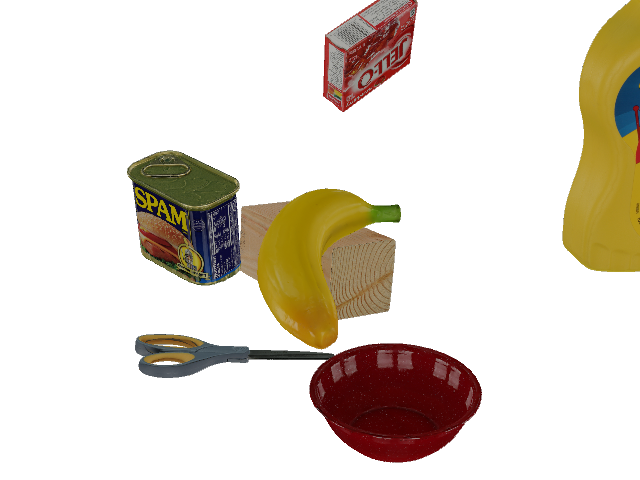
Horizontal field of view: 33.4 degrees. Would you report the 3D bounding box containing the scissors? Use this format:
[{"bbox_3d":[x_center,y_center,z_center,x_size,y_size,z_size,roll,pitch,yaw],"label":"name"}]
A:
[{"bbox_3d":[-0.093,0.120,1.064,0.202,0.016,0.096,6,17,9],"label":"scissors"}]

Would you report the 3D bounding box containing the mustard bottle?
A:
[{"bbox_3d":[0.195,-0.078,0.611,0.096,0.192,0.058,-8,29,-12],"label":"mustard bottle"}]

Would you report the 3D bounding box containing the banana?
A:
[{"bbox_3d":[-0.002,0.006,0.637,0.070,0.037,0.197,3,24,15],"label":"banana"}]

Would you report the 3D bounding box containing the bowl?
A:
[{"bbox_3d":[0.070,0.161,1.013,0.162,0.055,0.162,-1,26,0],"label":"bowl"}]

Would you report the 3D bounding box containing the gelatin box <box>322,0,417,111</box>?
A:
[{"bbox_3d":[0.043,-0.163,0.916,0.089,0.030,0.073,-38,-26,-25],"label":"gelatin box"}]

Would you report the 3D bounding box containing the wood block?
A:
[{"bbox_3d":[-0.009,0.020,1.300,0.090,0.090,0.206,-7,19,-34],"label":"wood block"}]

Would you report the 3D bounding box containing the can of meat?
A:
[{"bbox_3d":[-0.115,-0.018,0.912,0.102,0.084,0.057,26,42,36],"label":"can of meat"}]
